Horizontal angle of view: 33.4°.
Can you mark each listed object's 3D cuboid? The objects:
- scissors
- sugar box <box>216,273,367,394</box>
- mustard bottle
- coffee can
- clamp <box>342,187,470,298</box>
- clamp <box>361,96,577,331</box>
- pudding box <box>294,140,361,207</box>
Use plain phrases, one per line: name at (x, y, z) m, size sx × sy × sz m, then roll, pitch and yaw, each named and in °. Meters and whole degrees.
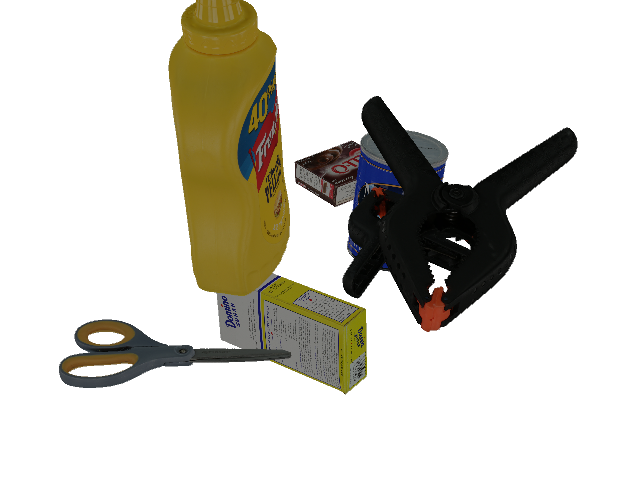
scissors at (-0.136, 0.094, 0.966) m, size 0.201 × 0.016 × 0.096 m, roll -8°, pitch 33°, yaw -17°
sugar box at (-0.033, 0.091, 1.155) m, size 0.176 × 0.093 × 0.048 m, roll 22°, pitch 38°, yaw 33°
mustard bottle at (-0.052, -0.065, 0.620) m, size 0.058 × 0.192 × 0.096 m, roll 9°, pitch 44°, yaw 12°
coffee can at (0.090, -0.048, 1.267) m, size 0.102 × 0.140 × 0.103 m, roll 5°, pitch 28°, yaw -3°
clamp at (0.079, -0.002, 0.974) m, size 0.120 × 0.039 × 0.171 m, roll 0°, pitch 31°, yaw 0°
clamp at (0.086, -0.027, 0.763) m, size 0.165 × 0.209 × 0.036 m, roll 15°, pitch -41°, yaw 12°
pudding box at (0.034, -0.095, 1.498) m, size 0.113 × 0.039 × 0.090 m, roll -25°, pitch 40°, yaw -33°
